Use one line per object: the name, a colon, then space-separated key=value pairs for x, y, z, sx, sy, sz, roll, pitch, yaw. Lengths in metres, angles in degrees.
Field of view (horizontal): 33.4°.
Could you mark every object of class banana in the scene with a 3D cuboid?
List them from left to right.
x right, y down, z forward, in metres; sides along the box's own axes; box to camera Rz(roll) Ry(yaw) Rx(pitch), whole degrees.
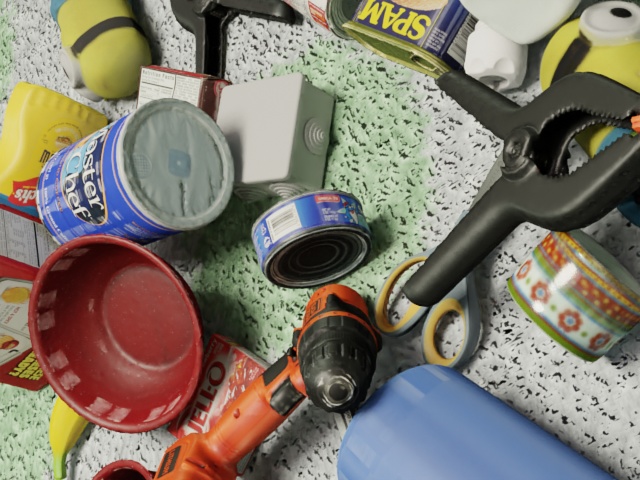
banana: x=-0.178 y=0.123 z=0.923 sx=0.198 sy=0.037 sz=0.070 roll=-45 pitch=71 yaw=21

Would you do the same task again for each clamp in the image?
clamp: x=-0.099 y=-0.201 z=0.972 sx=0.120 sy=0.039 sz=0.172 roll=-48 pitch=50 yaw=12
clamp: x=0.126 y=-0.056 z=0.643 sx=0.210 sy=0.036 sz=0.164 roll=-23 pitch=56 yaw=52

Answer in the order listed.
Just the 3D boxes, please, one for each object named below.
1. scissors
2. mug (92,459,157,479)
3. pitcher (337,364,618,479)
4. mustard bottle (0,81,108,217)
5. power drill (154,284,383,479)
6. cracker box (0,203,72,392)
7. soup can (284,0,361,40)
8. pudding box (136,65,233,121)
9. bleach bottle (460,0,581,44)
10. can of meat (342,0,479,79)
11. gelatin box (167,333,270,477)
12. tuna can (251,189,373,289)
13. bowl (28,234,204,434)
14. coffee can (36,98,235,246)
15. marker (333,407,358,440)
scissors: x=0.106 y=0.010 z=0.708 sx=0.202 sy=0.016 sz=0.096 roll=-49 pitch=56 yaw=32
mug: x=-0.133 y=0.216 z=0.815 sx=0.117 sy=0.081 sz=0.093 roll=10 pitch=81 yaw=42
pitcher: x=0.112 y=0.181 z=0.593 sx=0.243 sy=0.149 sz=0.145 roll=36 pitch=139 yaw=46
mustard bottle: x=-0.280 y=-0.049 z=1.028 sx=0.058 sy=0.096 sz=0.191 roll=19 pitch=87 yaw=42
power drill: x=-0.033 y=0.119 z=0.716 sx=0.188 sy=0.057 sz=0.184 roll=-46 pitch=5 yaw=9
cracker box: x=-0.280 y=0.046 z=0.914 sx=0.164 sy=0.213 sz=0.072 roll=-33 pitch=54 yaw=26
soup can: x=0.006 y=-0.211 z=0.866 sx=0.068 sy=0.068 sz=0.102 roll=-56 pitch=48 yaw=10
pudding box: x=-0.124 y=-0.092 z=0.934 sx=0.090 sy=0.039 sz=0.113 roll=19 pitch=102 yaw=43
bleach bottle: x=0.190 y=-0.254 z=0.709 sx=0.250 sy=0.068 sz=0.103 roll=-57 pitch=7 yaw=-13
can of meat: x=0.079 y=-0.174 z=0.799 sx=0.102 sy=0.057 sz=0.084 roll=31 pitch=93 yaw=42
gelatin box: x=-0.073 y=0.129 z=0.832 sx=0.073 sy=0.030 sz=0.089 roll=28 pitch=93 yaw=43
tuna can: x=-0.005 y=0.001 z=0.785 sx=0.086 sy=0.086 sz=0.034 roll=-34 pitch=56 yaw=26
bowl: x=-0.150 y=0.068 z=0.846 sx=0.162 sy=0.055 sz=0.162 roll=6 pitch=105 yaw=23
coffee can: x=-0.150 y=-0.045 z=0.855 sx=0.141 sy=0.102 sz=0.103 roll=-16 pitch=64 yaw=48
marker: x=0.029 y=0.155 z=0.743 sx=0.020 sy=0.020 sz=0.121 roll=-35 pitch=55 yaw=25
